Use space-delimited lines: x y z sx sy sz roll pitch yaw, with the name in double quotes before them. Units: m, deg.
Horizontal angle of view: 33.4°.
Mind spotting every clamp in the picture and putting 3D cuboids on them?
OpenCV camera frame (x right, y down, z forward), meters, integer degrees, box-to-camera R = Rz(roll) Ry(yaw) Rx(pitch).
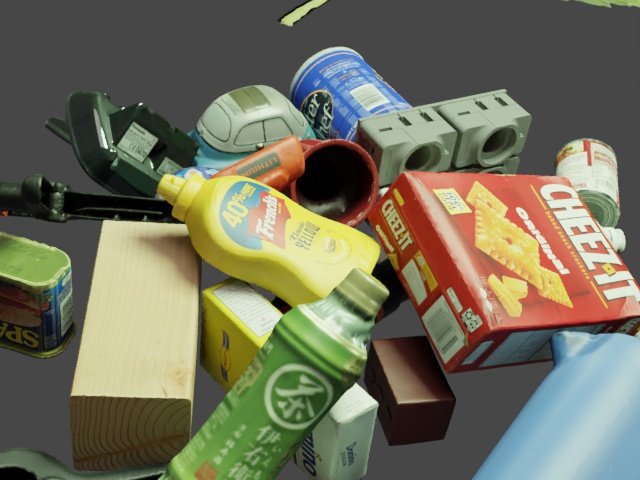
"clamp" -0.236 -0.034 0.989 0.164 0.036 0.210 11 -6 -39
"clamp" -0.191 0.201 0.772 0.171 0.039 0.120 8 33 -4

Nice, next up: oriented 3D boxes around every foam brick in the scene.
"foam brick" 0.074 0.127 0.901 0.051 0.053 0.078 -4 39 -15

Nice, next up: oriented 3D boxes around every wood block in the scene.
"wood block" -0.147 0.083 0.885 0.090 0.090 0.206 3 39 -6

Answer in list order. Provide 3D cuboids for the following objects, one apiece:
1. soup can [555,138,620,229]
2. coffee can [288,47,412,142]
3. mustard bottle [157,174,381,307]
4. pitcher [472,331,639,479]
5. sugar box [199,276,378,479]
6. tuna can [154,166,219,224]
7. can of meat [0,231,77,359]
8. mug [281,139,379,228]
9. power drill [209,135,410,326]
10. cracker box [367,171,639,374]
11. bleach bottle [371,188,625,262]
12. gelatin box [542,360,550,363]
"soup can" 0.287 -0.054 1.151 0.068 0.068 0.102 12 39 4
"coffee can" 0.041 -0.135 1.177 0.102 0.103 0.140 -14 44 -26
"mustard bottle" -0.049 -0.004 0.894 0.191 0.058 0.096 27 43 0
"pitcher" 0.190 0.194 0.792 0.149 0.145 0.242 20 42 33
"sugar box" -0.031 0.116 0.862 0.048 0.093 0.176 -24 48 -31
"tuna can" -0.118 -0.028 1.031 0.086 0.086 0.034 -4 38 -15
"can of meat" -0.262 0.045 0.915 0.102 0.084 0.057 16 39 8
"mug" -0.005 -0.049 1.073 0.093 0.117 0.082 33 -2 -22
"power drill" -0.006 0.001 0.967 0.184 0.057 0.188 -27 76 -20
"cracker box" 0.168 0.022 0.926 0.213 0.072 0.164 -2 54 -37
"bleach bottle" 0.184 -0.003 1.075 0.250 0.068 0.102 0 41 -14
"gelatin box" 0.224 0.072 1.013 0.089 0.030 0.073 -15 45 -27
